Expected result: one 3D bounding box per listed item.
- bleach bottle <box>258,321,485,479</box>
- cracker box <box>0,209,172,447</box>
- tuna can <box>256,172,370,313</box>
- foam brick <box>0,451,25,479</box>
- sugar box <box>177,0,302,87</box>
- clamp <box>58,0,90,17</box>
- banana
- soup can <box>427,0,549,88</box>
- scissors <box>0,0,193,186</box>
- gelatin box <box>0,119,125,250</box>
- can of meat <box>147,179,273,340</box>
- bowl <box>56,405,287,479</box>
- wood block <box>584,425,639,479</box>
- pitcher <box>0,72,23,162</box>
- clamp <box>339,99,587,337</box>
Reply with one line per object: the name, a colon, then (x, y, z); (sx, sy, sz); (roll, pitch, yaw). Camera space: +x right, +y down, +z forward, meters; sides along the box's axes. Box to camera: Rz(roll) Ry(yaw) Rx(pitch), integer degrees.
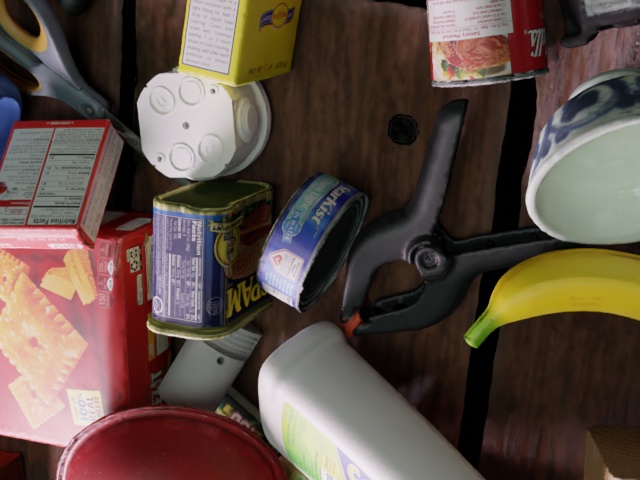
bleach bottle: (0.067, 0.159, 0.641); (0.251, 0.068, 0.102); (38, 147, 32)
cracker box: (-0.215, 0.057, 0.775); (0.214, 0.072, 0.164); (6, 106, 19)
tuna can: (-0.004, 0.001, 0.674); (0.034, 0.086, 0.086); (29, 112, 13)
foam brick: (-0.268, 0.212, 0.846); (0.051, 0.053, 0.078); (3, 106, 19)
sugar box: (-0.036, -0.185, 0.631); (0.048, 0.093, 0.176); (18, 110, 14)
clamp: (-0.228, -0.263, 0.712); (0.165, 0.036, 0.210); (11, 111, 17)
banana: (0.187, 0.043, 0.629); (0.198, 0.037, 0.070); (10, 107, 3)
soup can: (0.092, -0.142, 0.609); (0.069, 0.068, 0.102); (-3, 102, 21)
scissors: (-0.158, -0.109, 0.725); (0.202, 0.016, 0.096); (29, 137, 11)
gelatin box: (-0.177, -0.037, 0.710); (0.073, 0.030, 0.089); (0, 61, 16)
can of meat: (-0.069, 0.009, 0.692); (0.057, 0.102, 0.084); (8, 105, 19)
bowl: (-0.102, 0.188, 0.724); (0.162, 0.055, 0.162); (0, 126, 0)
wood block: (0.205, 0.224, 0.635); (0.090, 0.090, 0.206); (1, 100, 5)
pitcher: (-0.336, -0.119, 0.751); (0.243, 0.149, 0.145); (33, 98, 7)
clamp: (0.068, -0.005, 0.669); (0.172, 0.039, 0.120); (-34, 94, 22)
